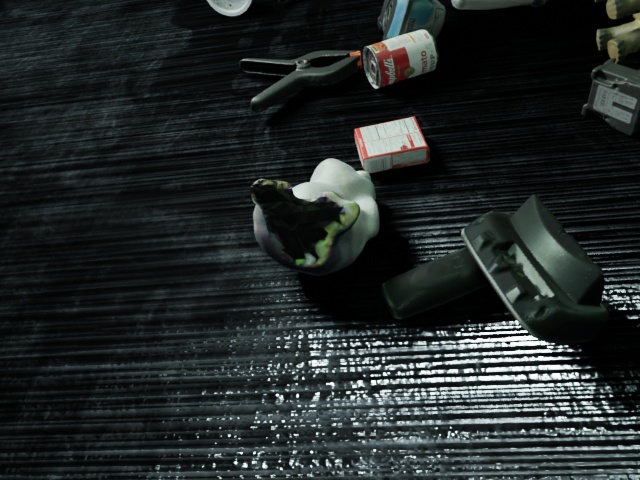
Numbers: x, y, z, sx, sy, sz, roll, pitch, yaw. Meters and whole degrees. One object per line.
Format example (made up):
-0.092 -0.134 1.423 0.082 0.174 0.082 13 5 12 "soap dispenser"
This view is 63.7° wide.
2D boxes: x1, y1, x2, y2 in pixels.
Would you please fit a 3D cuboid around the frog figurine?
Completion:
0.002 -0.030 0.597 0.137 0.122 0.161 -5 10 18 "frog figurine"

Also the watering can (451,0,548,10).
0.300 -0.494 0.957 0.224 0.101 0.356 0 34 5 "watering can"
